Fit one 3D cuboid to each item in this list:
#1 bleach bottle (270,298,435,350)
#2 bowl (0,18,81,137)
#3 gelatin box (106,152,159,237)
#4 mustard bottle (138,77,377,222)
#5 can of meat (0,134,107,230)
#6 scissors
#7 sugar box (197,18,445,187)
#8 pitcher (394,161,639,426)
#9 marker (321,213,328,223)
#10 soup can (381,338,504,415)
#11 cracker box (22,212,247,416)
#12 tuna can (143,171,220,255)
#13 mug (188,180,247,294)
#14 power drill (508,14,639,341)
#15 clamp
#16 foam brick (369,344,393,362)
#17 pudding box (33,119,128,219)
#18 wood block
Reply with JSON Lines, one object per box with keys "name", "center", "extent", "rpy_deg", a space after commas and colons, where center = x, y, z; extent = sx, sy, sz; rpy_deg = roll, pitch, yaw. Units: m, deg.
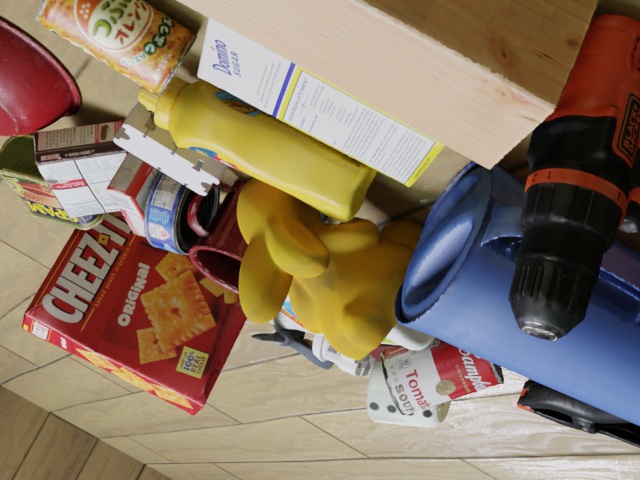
{"name": "bleach bottle", "center": [0.011, 0.064, 1.076], "extent": [0.102, 0.068, 0.251], "rpy_deg": [39, 157, -22]}
{"name": "bowl", "center": [-0.301, -0.143, 0.969], "extent": [0.162, 0.055, 0.162], "rpy_deg": [22, 157, 10]}
{"name": "gelatin box", "center": [-0.157, -0.051, 0.989], "extent": [0.030, 0.073, 0.089], "rpy_deg": [19, 157, 18]}
{"name": "mustard bottle", "center": [-0.052, -0.077, 0.822], "extent": [0.191, 0.058, 0.096], "rpy_deg": [25, -171, 7]}
{"name": "can of meat", "center": [-0.280, -0.063, 1.119], "extent": [0.102, 0.057, 0.084], "rpy_deg": [13, 152, 28]}
{"name": "scissors", "center": [-0.026, 0.118, 1.169], "extent": [0.096, 0.016, 0.201], "rpy_deg": [38, -175, 0]}
{"name": "sugar box", "center": [0.005, -0.107, 0.732], "extent": [0.176, 0.048, 0.093], "rpy_deg": [30, 159, -1]}
{"name": "pitcher", "center": [0.189, 0.049, 0.770], "extent": [0.242, 0.149, 0.145], "rpy_deg": [26, 115, -10]}
{"name": "marker", "center": [-0.006, 0.001, 0.966], "extent": [0.020, 0.020, 0.121], "rpy_deg": [23, 138, 8]}
{"name": "soup can", "center": [0.116, 0.120, 1.019], "extent": [0.102, 0.068, 0.068], "rpy_deg": [-20, 141, 12]}
{"name": "cracker box", "center": [-0.191, 0.070, 1.170], "extent": [0.213, 0.164, 0.072], "rpy_deg": [29, 155, -7]}
{"name": "tuna can", "center": [-0.126, -0.030, 0.986], "extent": [0.034, 0.086, 0.086], "rpy_deg": [16, 156, 19]}
{"name": "mug", "center": [-0.071, -0.008, 0.979], "extent": [0.117, 0.081, 0.093], "rpy_deg": [37, 155, -25]}
{"name": "power drill", "center": [0.182, -0.007, 0.604], "extent": [0.057, 0.184, 0.187], "rpy_deg": [3, 158, 45]}
{"name": "clamp", "center": [0.270, 0.168, 1.054], "extent": [0.172, 0.039, 0.120], "rpy_deg": [11, 151, 33]}
{"name": "foam brick", "center": [0.088, 0.106, 1.095], "extent": [0.078, 0.053, 0.051], "rpy_deg": [41, 154, -30]}
{"name": "pudding box", "center": [-0.212, -0.066, 1.018], "extent": [0.090, 0.039, 0.113], "rpy_deg": [-8, 154, 2]}
{"name": "wood block", "center": [0.034, -0.136, 0.577], "extent": [0.206, 0.090, 0.091], "rpy_deg": [28, 158, -5]}
